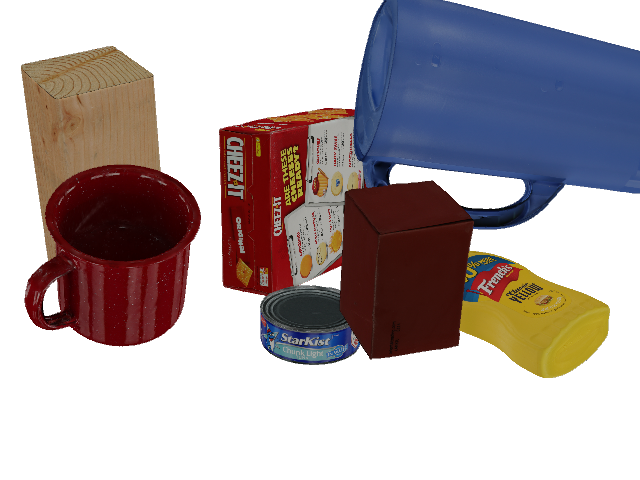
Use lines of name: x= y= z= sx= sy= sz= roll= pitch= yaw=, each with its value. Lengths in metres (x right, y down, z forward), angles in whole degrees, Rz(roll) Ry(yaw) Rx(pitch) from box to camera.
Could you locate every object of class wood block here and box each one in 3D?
wood block: x=-0.201 y=-0.057 z=0.962 sx=0.090 sy=0.206 sz=0.090 roll=-18 pitch=35 yaw=-28

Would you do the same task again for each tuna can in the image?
tuna can: x=-0.008 y=0.070 z=0.891 sx=0.086 sy=0.034 sz=0.086 roll=2 pitch=22 yaw=-1

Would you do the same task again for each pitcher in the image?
pitcher: x=0.150 y=-0.096 z=0.822 sx=0.242 sy=0.145 sz=0.149 roll=10 pitch=-46 yaw=-8

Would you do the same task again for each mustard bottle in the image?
mustard bottle: x=0.164 y=0.055 z=0.991 sx=0.096 sy=0.058 sz=0.192 roll=-28 pitch=38 yaw=-31

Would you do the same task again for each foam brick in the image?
foam brick: x=0.043 y=0.015 z=0.559 sx=0.053 sy=0.078 sz=0.051 roll=-7 pitch=31 yaw=-17

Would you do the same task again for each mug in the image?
mug: x=-0.132 y=0.018 z=0.666 sx=0.093 sy=0.081 sz=0.117 roll=35 pitch=48 yaw=24

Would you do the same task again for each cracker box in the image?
cracker box: x=-0.021 y=-0.048 z=1.121 sx=0.072 sy=0.164 sz=0.213 roll=7 pitch=15 yaw=30
